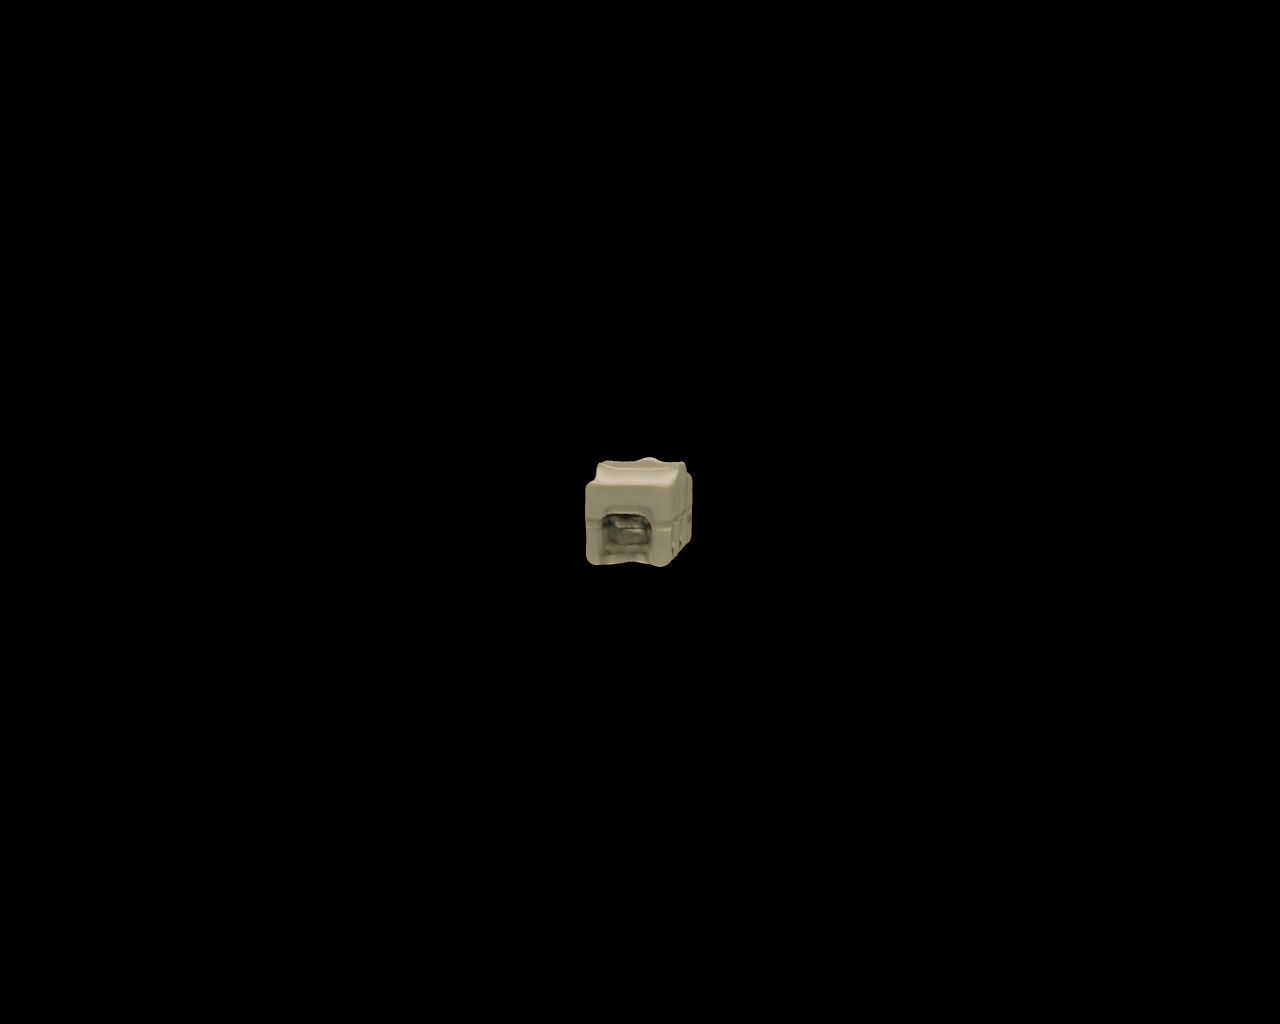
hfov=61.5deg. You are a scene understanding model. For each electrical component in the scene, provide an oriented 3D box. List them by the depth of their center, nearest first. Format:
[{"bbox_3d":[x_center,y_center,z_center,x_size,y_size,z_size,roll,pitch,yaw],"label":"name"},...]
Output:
[{"bbox_3d":[0.001,-0.003,0.650,0.050,0.055,0.089,1,7,11],"label":"electrical component"}]
